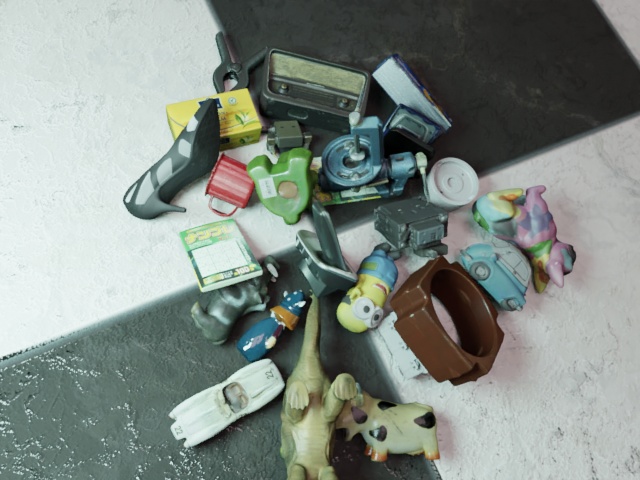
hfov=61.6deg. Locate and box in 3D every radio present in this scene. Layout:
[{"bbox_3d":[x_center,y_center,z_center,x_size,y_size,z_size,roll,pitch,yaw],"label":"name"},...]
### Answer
[{"bbox_3d":[-0.014,-0.313,1.144,0.230,0.073,0.131,11,68,-8],"label":"radio"}]

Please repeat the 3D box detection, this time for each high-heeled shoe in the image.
[{"bbox_3d":[-0.278,-0.152,1.002,0.145,0.086,0.248,13,81,24],"label":"high-heeled shoe"}]

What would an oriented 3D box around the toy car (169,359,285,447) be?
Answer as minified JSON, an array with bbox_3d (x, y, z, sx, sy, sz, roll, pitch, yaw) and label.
[{"bbox_3d":[-0.157,0.275,0.917,0.202,0.056,0.073,-27,78,-20],"label":"toy car"}]

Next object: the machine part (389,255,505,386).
[{"bbox_3d":[0.233,0.146,0.982,0.201,0.087,0.201,53,39,-1],"label":"machine part"}]

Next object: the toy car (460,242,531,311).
[{"bbox_3d":[0.359,0.058,1.060,0.161,0.109,0.103,45,103,2],"label":"toy car"}]

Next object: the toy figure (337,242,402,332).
[{"bbox_3d":[0.096,0.093,1.023,0.082,0.089,0.180,28,59,-4],"label":"toy figure"}]

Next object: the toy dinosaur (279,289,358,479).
[{"bbox_3d":[-0.018,0.275,0.869,0.105,0.198,0.471,12,63,-8],"label":"toy dinosaur"}]

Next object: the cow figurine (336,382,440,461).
[{"bbox_3d":[0.110,0.317,0.944,0.195,0.085,0.127,4,76,-8],"label":"cow figurine"}]

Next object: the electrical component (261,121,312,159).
[{"bbox_3d":[-0.069,-0.208,1.115,0.102,0.045,0.078,-11,46,-17],"label":"electrical component"}]

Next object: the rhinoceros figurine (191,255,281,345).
[{"bbox_3d":[-0.149,0.099,0.972,0.112,0.073,0.190,37,68,4],"label":"rhinoceros figurine"}]

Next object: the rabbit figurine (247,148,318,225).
[{"bbox_3d":[-0.047,-0.112,1.030,0.121,0.170,0.159,-19,112,13],"label":"rabbit figurine"}]

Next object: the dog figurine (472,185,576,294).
[{"bbox_3d":[0.426,0.003,1.110,0.191,0.108,0.219,-8,76,-15],"label":"dog figurine"}]

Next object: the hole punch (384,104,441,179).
[{"bbox_3d":[0.178,-0.207,1.121,0.142,0.116,0.092,26,60,-13],"label":"hole punch"}]

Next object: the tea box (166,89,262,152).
[{"bbox_3d":[-0.212,-0.231,1.078,0.170,0.068,0.098,-18,76,-16],"label":"tea box"}]

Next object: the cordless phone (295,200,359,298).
[{"bbox_3d":[-0.002,-0.003,0.965,0.089,0.184,0.147,-22,36,-10],"label":"cordless phone"}]

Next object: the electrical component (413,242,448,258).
[{"bbox_3d":[0.223,0.018,1.070,0.063,0.094,0.021,-6,102,-13],"label":"electrical component"}]

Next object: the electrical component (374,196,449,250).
[{"bbox_3d":[0.184,-0.032,1.056,0.115,0.134,0.058,-17,119,-18],"label":"electrical component"}]

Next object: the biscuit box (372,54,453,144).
[{"bbox_3d":[0.202,-0.307,1.166,0.202,0.063,0.059,49,28,-4],"label":"biscuit box"}]

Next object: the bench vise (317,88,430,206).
[{"bbox_3d":[0.098,-0.159,1.016,0.224,0.240,0.129,1,62,9],"label":"bench vise"}]

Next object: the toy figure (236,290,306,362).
[{"bbox_3d":[-0.083,0.153,0.974,0.064,0.057,0.154,40,69,22],"label":"toy figure"}]
